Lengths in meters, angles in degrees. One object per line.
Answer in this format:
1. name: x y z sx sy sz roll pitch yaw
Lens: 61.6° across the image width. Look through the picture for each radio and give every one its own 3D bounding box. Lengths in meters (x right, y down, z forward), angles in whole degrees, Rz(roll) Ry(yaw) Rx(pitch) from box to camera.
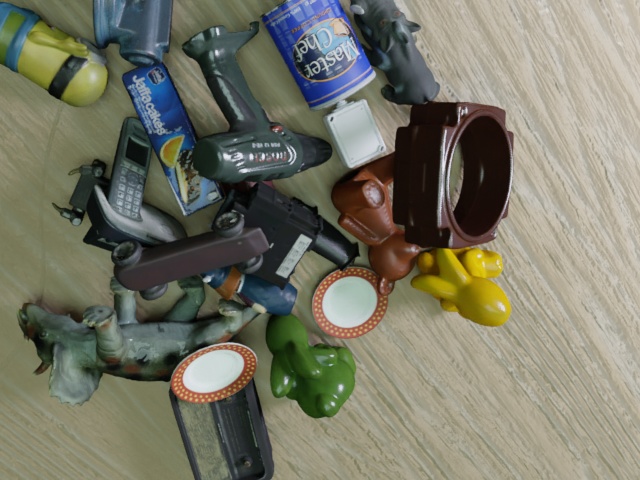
1. radio: -0.159 0.310 0.898 0.131 0.073 0.229 -13 110 -6

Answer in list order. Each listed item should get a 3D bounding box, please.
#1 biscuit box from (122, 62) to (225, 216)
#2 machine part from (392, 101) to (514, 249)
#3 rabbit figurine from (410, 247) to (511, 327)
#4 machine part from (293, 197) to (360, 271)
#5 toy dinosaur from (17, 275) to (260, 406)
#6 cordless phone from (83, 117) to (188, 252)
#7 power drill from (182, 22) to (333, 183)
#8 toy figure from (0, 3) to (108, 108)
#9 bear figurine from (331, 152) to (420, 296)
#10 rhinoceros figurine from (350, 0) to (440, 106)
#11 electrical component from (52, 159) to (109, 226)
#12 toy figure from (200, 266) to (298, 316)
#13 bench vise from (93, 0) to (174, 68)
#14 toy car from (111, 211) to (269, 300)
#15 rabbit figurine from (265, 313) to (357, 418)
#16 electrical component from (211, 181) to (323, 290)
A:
1. biscuit box: -0.197 -0.136 0.732 0.059 0.063 0.202 -24 99 -4
2. machine part: 0.196 -0.092 0.768 0.201 0.087 0.200 -8 103 -46
3. rabbit figurine: 0.229 0.066 0.837 0.162 0.173 0.122 31 104 -22
4. machine part: -0.002 -0.003 0.845 0.139 0.039 0.084 30 92 -16
5. toy dinosaur: -0.242 0.155 0.815 0.405 0.131 0.192 6 124 -22
6. cordless phone: -0.243 -0.067 0.755 0.146 0.089 0.184 28 62 -48
7. power drill: -0.088 -0.178 0.724 0.232 0.086 0.207 -28 107 -45
8. toy figure: -0.359 -0.237 0.680 0.180 0.082 0.089 21 114 -21
9. bear figurine: 0.102 -0.018 0.810 0.120 0.132 0.195 -41 106 -32
10. rhinoceros figurine: 0.097 -0.266 0.737 0.073 0.112 0.190 -33 119 4
11. electrical component: -0.324 -0.061 0.761 0.078 0.045 0.102 32 100 -17
12. toy figure: -0.110 0.066 0.784 0.154 0.064 0.057 23 115 -10
13. bench vise: -0.264 -0.330 0.645 0.241 0.129 0.223 5 100 -14
14. toy car: -0.167 0.018 0.691 0.202 0.053 0.089 -17 133 5
15. rabbit figurine: -0.035 0.198 0.858 0.121 0.159 0.170 -35 95 13
16. electrical component: -0.078 -0.011 0.742 0.134 0.058 0.115 30 109 -15
